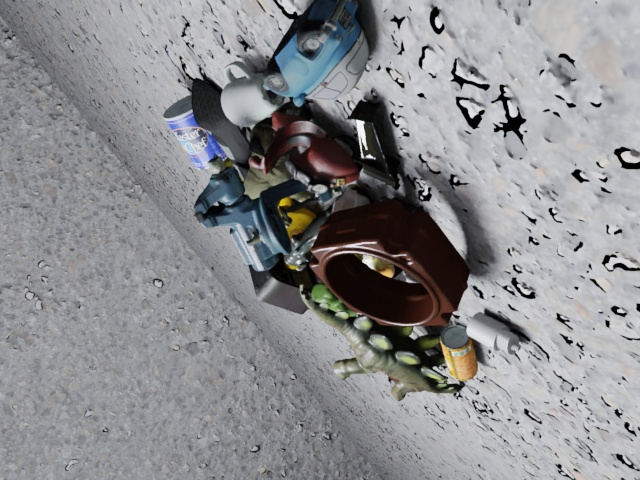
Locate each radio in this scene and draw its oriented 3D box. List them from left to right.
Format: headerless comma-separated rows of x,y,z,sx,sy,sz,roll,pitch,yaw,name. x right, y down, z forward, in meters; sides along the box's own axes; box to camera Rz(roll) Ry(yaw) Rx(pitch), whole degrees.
-0.092,0.051,1.204,0.131,0.073,0.230,22,-152,-34,radio

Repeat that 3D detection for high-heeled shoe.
-0.184,-0.229,1.153,0.248,0.086,0.145,65,-164,9,high-heeled shoe

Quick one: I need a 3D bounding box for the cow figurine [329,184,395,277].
0.079,-0.011,0.916,0.068,0.098,0.167,-15,127,24,cow figurine

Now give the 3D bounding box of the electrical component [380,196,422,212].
0.125,-0.030,0.821,0.075,0.048,0.119,30,153,42,electrical component

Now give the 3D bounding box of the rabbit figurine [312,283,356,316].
0.092,0.119,1.095,0.170,0.121,0.159,1,135,47,rabbit figurine

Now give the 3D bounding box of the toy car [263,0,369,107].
0.006,-0.225,0.654,0.103,0.109,0.162,32,156,-22,toy car

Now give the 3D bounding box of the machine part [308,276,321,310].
-0.033,0.106,1.344,0.079,0.079,0.243,61,172,-31,machine part

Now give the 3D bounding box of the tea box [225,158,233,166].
-0.180,-0.118,1.309,0.169,0.068,0.098,51,161,-1,tea box

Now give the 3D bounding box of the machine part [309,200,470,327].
0.100,0.044,0.800,0.201,0.087,0.201,-10,134,45,machine part

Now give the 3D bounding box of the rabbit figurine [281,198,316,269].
-0.067,-0.028,1.167,0.162,0.122,0.173,46,-178,-12,rabbit figurine

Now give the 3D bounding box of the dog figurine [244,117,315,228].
-0.114,-0.120,1.010,0.121,0.172,0.190,26,157,35,dog figurine

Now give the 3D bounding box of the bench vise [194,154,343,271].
-0.084,-0.065,0.923,0.129,0.241,0.223,-83,-29,-75,bench vise

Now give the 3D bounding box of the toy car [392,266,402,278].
0.080,0.053,1.020,0.202,0.089,0.053,27,147,47,toy car

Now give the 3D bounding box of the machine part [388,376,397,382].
0.176,0.285,1.310,0.179,0.056,0.179,42,161,18,machine part

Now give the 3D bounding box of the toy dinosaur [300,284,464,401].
0.122,0.209,1.045,0.471,0.105,0.198,28,142,-23,toy dinosaur

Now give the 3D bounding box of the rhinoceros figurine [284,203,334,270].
-0.002,-0.003,1.017,0.073,0.112,0.190,51,139,-2,rhinoceros figurine

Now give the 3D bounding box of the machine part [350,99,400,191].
0.075,-0.132,0.755,0.084,0.039,0.138,41,162,38,machine part

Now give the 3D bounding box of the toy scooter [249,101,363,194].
-0.030,-0.132,0.839,0.184,0.135,0.075,41,158,19,toy scooter

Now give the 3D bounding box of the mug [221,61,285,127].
-0.111,-0.249,0.898,0.107,0.081,0.109,3,126,51,mug
